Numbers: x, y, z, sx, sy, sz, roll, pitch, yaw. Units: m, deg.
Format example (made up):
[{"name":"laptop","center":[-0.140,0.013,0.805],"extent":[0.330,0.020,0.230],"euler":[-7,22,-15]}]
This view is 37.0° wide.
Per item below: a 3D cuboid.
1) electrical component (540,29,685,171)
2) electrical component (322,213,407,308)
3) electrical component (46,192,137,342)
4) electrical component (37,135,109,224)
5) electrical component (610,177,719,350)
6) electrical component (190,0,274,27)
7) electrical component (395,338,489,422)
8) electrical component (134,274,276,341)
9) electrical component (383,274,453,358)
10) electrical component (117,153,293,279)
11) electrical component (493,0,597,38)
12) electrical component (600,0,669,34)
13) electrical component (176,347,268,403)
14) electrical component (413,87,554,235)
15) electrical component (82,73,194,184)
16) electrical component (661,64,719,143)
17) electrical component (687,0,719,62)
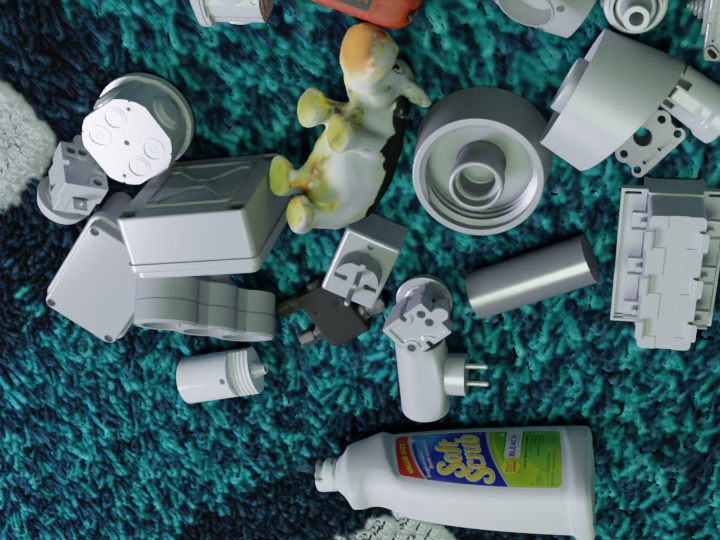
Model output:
[{"name":"electrical component","center":[0.171,-0.117,0.749],"extent":[0.064,0.099,0.099],"euler":[29,125,2]},{"name":"electrical component","center":[0.000,0.000,0.877],"extent":[0.047,0.076,0.065],"euler":[23,125,-2]},{"name":"electrical component","center":[-0.215,-0.001,0.940],"extent":[0.078,0.057,0.113],"euler":[34,124,-10]},{"name":"electrical component","center":[-0.242,-0.071,0.903],"extent":[0.048,0.066,0.055],"euler":[8,142,-35]},{"name":"electrical component","center":[0.238,-0.003,0.828],"extent":[0.079,0.063,0.121],"euler":[3,123,10]},{"name":"electrical component","center":[-0.091,-0.212,0.759],"extent":[0.051,0.080,0.080],"euler":[2,123,6]},{"name":"electrical component","center":[0.073,0.090,0.939],"extent":[0.079,0.044,0.077],"euler":[1,123,13]},{"name":"electrical component","center":[-0.128,0.016,0.906],"extent":[0.052,0.073,0.138],"euler":[-8,166,40]},{"name":"electrical component","center":[0.052,0.035,0.901],"extent":[0.048,0.055,0.066],"euler":[43,122,-16]},{"name":"electrical component","center":[-0.120,-0.045,0.858],"extent":[0.109,0.108,0.056],"euler":[-3,119,15]},{"name":"electrical component","center":[0.127,-0.201,0.722],"extent":[0.077,0.044,0.079],"euler":[30,162,-7]},{"name":"electrical component","center":[0.186,-0.179,0.725],"extent":[0.048,0.062,0.048],"euler":[6,123,9]},{"name":"electrical component","center":[-0.123,0.096,0.990],"extent":[0.081,0.043,0.043],"euler":[-10,120,19]},{"name":"electrical component","center":[0.091,-0.077,0.815],"extent":[0.108,0.060,0.108],"euler":[6,124,9]},{"name":"electrical component","center":[-0.178,-0.113,0.861],"extent":[0.080,0.051,0.080],"euler":[6,124,9]},{"name":"electrical component","center":[0.241,-0.119,0.766],"extent":[0.046,0.040,0.040],"euler":[35,124,-3]},{"name":"electrical component","center":[0.268,-0.175,0.713],"extent":[0.096,0.061,0.061],"euler":[9,125,17]}]
